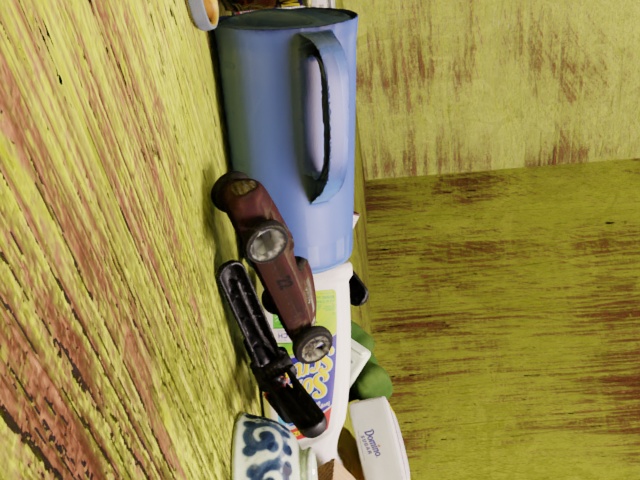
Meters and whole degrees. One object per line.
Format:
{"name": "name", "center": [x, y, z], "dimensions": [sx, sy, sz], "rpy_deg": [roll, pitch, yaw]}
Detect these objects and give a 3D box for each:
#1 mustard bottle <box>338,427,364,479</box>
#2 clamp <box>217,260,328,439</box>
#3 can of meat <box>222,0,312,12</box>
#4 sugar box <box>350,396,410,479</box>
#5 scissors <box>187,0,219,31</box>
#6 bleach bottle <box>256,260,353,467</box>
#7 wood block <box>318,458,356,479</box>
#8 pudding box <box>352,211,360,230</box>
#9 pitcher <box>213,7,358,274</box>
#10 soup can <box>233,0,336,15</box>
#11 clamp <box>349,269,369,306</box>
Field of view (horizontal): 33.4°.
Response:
{"name": "mustard bottle", "center": [0.024, 0.264, 1.221], "dimensions": [0.191, 0.058, 0.096], "rpy_deg": [68, 16, -71]}
{"name": "clamp", "center": [-0.037, 0.123, 0.954], "dimensions": [0.165, 0.036, 0.210], "rpy_deg": [60, -10, 23]}
{"name": "can of meat", "center": [-0.055, -0.258, 1.023], "dimensions": [0.102, 0.084, 0.057], "rpy_deg": [52, 35, -80]}
{"name": "sugar box", "center": [0.066, 0.226, 1.158], "dimensions": [0.176, 0.048, 0.093], "rpy_deg": [57, 19, -73]}
{"name": "scissors", "center": [-0.105, -0.227, 0.824], "dimensions": [0.201, 0.016, 0.096], "rpy_deg": [64, 21, -77]}
{"name": "bleach bottle", "center": [-0.009, 0.149, 1.093], "dimensions": [0.068, 0.102, 0.251], "rpy_deg": [-119, -156, -86]}
{"name": "wood block", "center": [0.044, 0.330, 1.056], "dimensions": [0.206, 0.090, 0.091], "rpy_deg": [48, 18, -16]}
{"name": "pudding box", "center": [-0.015, -0.034, 1.151], "dimensions": [0.039, 0.090, 0.113], "rpy_deg": [-67, 164, 8]}
{"name": "pitcher", "center": [-0.023, -0.091, 0.993], "dimensions": [0.149, 0.145, 0.243], "rpy_deg": [-47, 137, -63]}
{"name": "soup can", "center": [-0.038, -0.253, 1.109], "dimensions": [0.068, 0.102, 0.068], "rpy_deg": [-4, 90, -84]}
{"name": "clamp", "center": [-0.008, 0.002, 1.224], "dimensions": [0.120, 0.039, 0.171], "rpy_deg": [42, 10, -30]}
